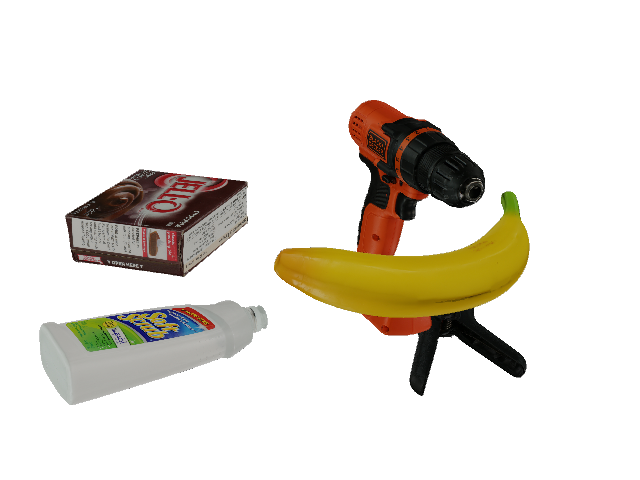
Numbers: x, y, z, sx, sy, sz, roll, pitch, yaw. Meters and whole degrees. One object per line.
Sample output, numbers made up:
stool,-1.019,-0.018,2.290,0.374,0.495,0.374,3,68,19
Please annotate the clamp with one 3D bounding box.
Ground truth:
clamp,0.138,0.085,1.097,0.120,0.171,0.039,2,-43,-12

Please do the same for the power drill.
power drill,0.075,-0.014,0.941,0.057,0.188,0.185,-4,26,-25

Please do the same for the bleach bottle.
bleach bottle,-0.180,0.111,1.205,0.250,0.068,0.103,-13,32,-29

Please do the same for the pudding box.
pudding box,-0.113,-0.015,0.760,0.090,0.039,0.113,6,24,18

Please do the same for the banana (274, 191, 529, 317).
banana,0.066,0.017,0.663,0.197,0.037,0.070,-13,47,-34
